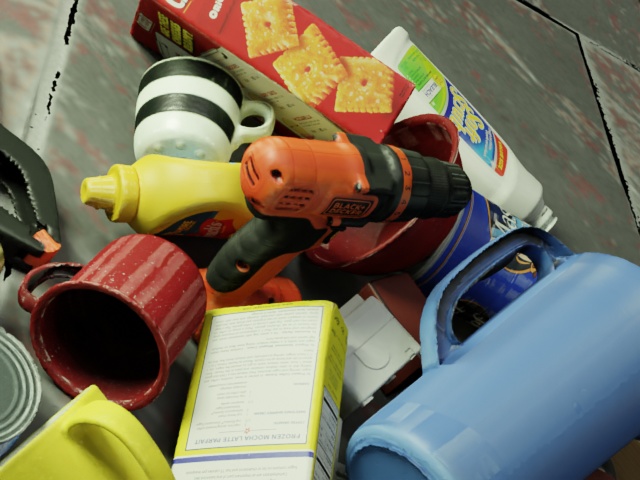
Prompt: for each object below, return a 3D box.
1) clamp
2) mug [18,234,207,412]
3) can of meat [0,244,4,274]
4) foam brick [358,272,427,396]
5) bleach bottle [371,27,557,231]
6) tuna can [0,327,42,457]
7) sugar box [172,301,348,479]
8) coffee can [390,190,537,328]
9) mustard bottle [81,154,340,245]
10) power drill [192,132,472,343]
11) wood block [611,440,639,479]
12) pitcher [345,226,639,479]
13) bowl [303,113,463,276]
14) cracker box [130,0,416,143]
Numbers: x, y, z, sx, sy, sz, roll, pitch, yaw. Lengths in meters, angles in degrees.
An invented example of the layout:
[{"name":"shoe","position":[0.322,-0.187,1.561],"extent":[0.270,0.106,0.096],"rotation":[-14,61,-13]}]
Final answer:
[{"name":"clamp","position":[-0.241,-0.070,0.730],"extent":[0.210,0.036,0.164],"rotation":[47,36,3]},{"name":"mug","position":[-0.133,0.044,0.678],"extent":[0.117,0.093,0.081],"rotation":[18,31,10]},{"name":"can of meat","position":[-0.252,0.004,0.631],"extent":[0.102,0.058,0.083],"rotation":[47,35,6]},{"name":"foam brick","position":[0.060,0.073,0.842],"extent":[0.051,0.053,0.078],"rotation":[-16,66,-48]},{"name":"bleach bottle","position":[0.141,-0.100,1.081],"extent":[0.251,0.068,0.102],"rotation":[42,37,-4]},{"name":"tuna can","position":[-0.205,0.087,0.608],"extent":[0.086,0.034,0.086],"rotation":[24,41,-22]},{"name":"sugar box","position":[-0.038,0.121,0.657],"extent":[0.048,0.093,0.176],"rotation":[62,28,-48]},{"name":"coffee can","position":[0.146,0.024,0.926],"extent":[0.140,0.103,0.102],"rotation":[30,38,-15]},{"name":"mustard bottle","position":[-0.080,-0.029,0.781],"extent":[0.191,0.096,0.058],"rotation":[4,79,-30]},{"name":"power drill","position":[-0.005,0.001,0.745],"extent":[0.184,0.188,0.057],"rotation":[5,49,-37]},{"name":"wood block","position":[0.254,0.178,0.880],"extent":[0.206,0.091,0.090],"rotation":[51,37,12]},{"name":"pitcher","position":[0.128,0.105,0.714],"extent":[0.242,0.145,0.149],"rotation":[-29,42,-36]},{"name":"bowl","position":[0.062,-0.026,0.868],"extent":[0.055,0.162,0.162],"rotation":[44,33,-27]},{"name":"cracker box","position":[-0.045,-0.151,0.882],"extent":[0.213,0.164,0.072],"rotation":[34,82,-11]}]
